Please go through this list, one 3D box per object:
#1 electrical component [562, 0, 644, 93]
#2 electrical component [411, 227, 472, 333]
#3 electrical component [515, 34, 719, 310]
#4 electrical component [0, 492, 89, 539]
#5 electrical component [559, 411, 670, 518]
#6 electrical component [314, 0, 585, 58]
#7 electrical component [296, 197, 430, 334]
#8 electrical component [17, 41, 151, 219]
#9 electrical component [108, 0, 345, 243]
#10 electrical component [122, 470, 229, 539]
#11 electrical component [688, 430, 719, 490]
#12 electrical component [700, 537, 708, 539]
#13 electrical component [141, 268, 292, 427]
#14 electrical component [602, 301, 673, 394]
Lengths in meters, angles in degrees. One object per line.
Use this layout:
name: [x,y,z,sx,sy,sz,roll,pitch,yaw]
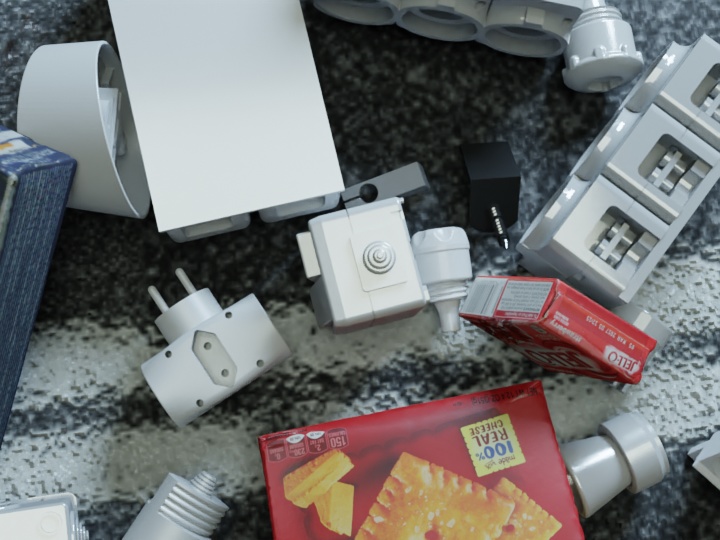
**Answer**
electrical component: [0.145,-0.142,0.658,0.048,0.048,0.062,-6,76,-3]
electrical component: [0.050,0.006,0.640,0.035,0.035,0.061,-7,86,-4]
electrical component: [0.161,-0.054,0.624,0.062,0.089,0.150,37,83,2]
electrical component: [-0.199,0.174,0.594,0.100,0.048,0.099,-6,83,-13]
electrical component: [0.145,0.112,0.626,0.055,0.045,0.045,-24,85,-6]
electrical component: [0.052,-0.174,0.633,0.150,0.089,0.061,11,84,-1]
electrical component: [0.000,0.000,0.607,0.061,0.096,0.061,-14,84,-3]
electrical component: [-0.152,-0.080,0.610,0.064,0.099,0.099,3,83,4]
electrical component: [-0.083,-0.119,0.635,0.105,0.060,0.186,-13,84,-4]
electrical component: [-0.108,0.151,0.610,0.043,0.043,0.081,33,83,2]
electrical component: [0.264,0.126,0.619,0.121,0.078,0.063,42,61,3]
electrical component: [0.221,0.200,0.593,0.100,0.100,0.048,32,96,2]
electrical component: [-0.093,0.037,0.624,0.077,0.043,0.079,-33,86,-6]
electrical component: [0.156,0.045,0.638,0.040,0.040,0.046,35,89,2]
